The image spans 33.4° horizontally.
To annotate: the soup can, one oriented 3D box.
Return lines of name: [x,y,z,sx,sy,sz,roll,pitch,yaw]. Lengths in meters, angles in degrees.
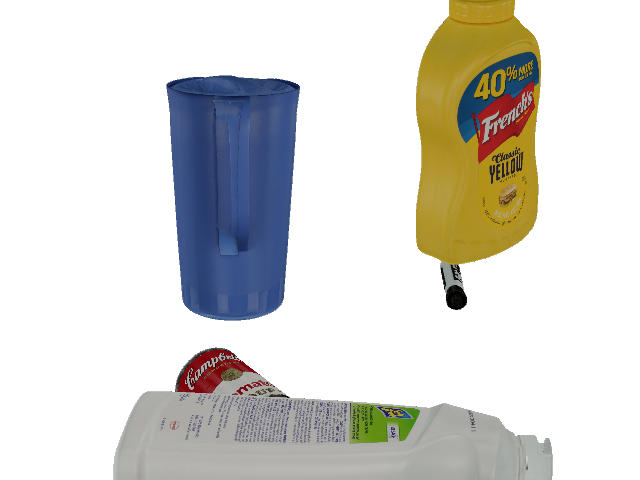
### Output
soup can: [-0.071,0.142,0.907,0.068,0.068,0.102,0,18,-36]

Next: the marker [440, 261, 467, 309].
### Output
marker: [0.125,0.040,1.005,0.020,0.020,0.121,0,14,4]

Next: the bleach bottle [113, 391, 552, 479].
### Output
bleach bottle: [0.011,0.134,0.635,0.251,0.068,0.102,1,19,2]

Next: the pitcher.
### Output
pitcher: [-0.090,-0.043,1.088,0.145,0.243,0.148,15,22,40]

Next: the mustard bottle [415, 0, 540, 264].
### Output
mustard bottle: [0.104,-0.086,0.698,0.096,0.192,0.058,-23,33,-33]
